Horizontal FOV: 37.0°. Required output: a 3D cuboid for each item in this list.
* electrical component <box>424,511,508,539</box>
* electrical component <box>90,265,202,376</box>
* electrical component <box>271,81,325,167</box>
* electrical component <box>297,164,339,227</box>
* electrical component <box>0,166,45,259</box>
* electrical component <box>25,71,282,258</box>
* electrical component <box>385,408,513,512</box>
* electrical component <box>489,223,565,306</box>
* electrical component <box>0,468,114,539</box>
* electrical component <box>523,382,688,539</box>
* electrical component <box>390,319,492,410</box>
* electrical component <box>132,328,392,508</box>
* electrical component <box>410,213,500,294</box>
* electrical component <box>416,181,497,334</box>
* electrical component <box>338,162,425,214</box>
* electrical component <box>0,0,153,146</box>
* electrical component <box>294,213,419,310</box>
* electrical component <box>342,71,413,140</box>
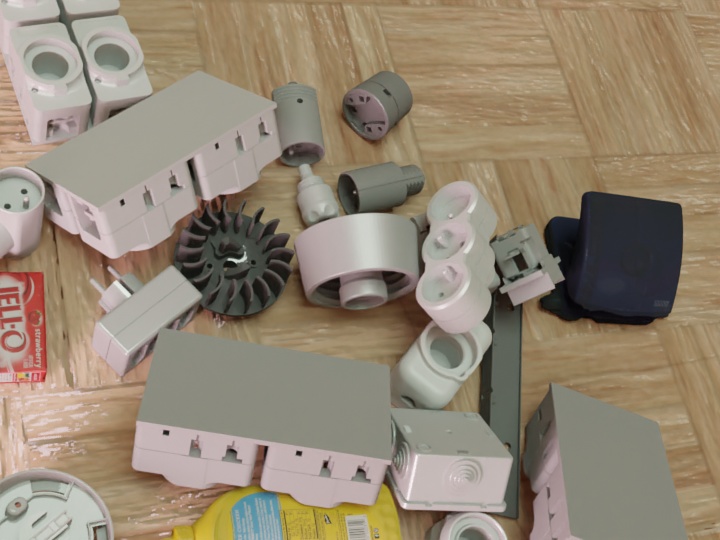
[{"bbox_3d":[0.084,0.226,0.860,0.058,0.057,0.078,17,59,-10],"label":"electrical component"},{"bbox_3d":[-0.187,0.028,0.879,0.076,0.047,0.083,44,58,7],"label":"electrical component"},{"bbox_3d":[-0.059,-0.143,1.019,0.043,0.043,0.081,1,62,-19],"label":"electrical component"},{"bbox_3d":[-0.042,-0.070,0.990,0.035,0.035,0.061,-10,65,-24],"label":"electrical component"},{"bbox_3d":[-0.288,-0.033,0.859,0.043,0.077,0.079,37,57,2],"label":"electrical component"},{"bbox_3d":[-0.169,-0.091,0.914,0.105,0.060,0.186,27,50,36],"label":"electrical component"},{"bbox_3d":[0.068,0.152,0.872,0.100,0.048,0.099,5,17,-17],"label":"electrical component"},{"bbox_3d":[0.150,-0.008,0.977,0.063,0.042,0.081,65,23,1],"label":"electrical component"},{"bbox_3d":[-0.227,0.193,0.765,0.099,0.064,0.099,8,60,-15],"label":"electrical component"},{"bbox_3d":[0.197,0.187,0.881,0.105,0.060,0.186,21,30,-7],"label":"electrical component"},{"bbox_3d":[0.069,0.078,0.934,0.054,0.059,0.095,38,57,4],"label":"electrical component"},{"bbox_3d":[-0.074,0.116,0.833,0.186,0.060,0.105,10,35,-7],"label":"electrical component"},{"bbox_3d":[0.084,-0.009,0.992,0.056,0.050,0.089,-20,71,-27],"label":"electrical component"},{"bbox_3d":[0.093,-0.003,0.929,0.073,0.052,0.138,47,39,-39],"label":"electrical component"},{"bbox_3d":[0.025,-0.079,1.014,0.081,0.043,0.043,-15,69,-25],"label":"electrical component"},{"bbox_3d":[-0.268,-0.214,0.975,0.105,0.060,0.186,-14,68,-25],"label":"electrical component"},{"bbox_3d":[0.000,0.000,0.927,0.108,0.108,0.060,-1,69,-20],"label":"electrical component"},{"bbox_3d":[0.019,-0.162,1.051,0.055,0.055,0.047,43,54,6],"label":"electrical component"}]
